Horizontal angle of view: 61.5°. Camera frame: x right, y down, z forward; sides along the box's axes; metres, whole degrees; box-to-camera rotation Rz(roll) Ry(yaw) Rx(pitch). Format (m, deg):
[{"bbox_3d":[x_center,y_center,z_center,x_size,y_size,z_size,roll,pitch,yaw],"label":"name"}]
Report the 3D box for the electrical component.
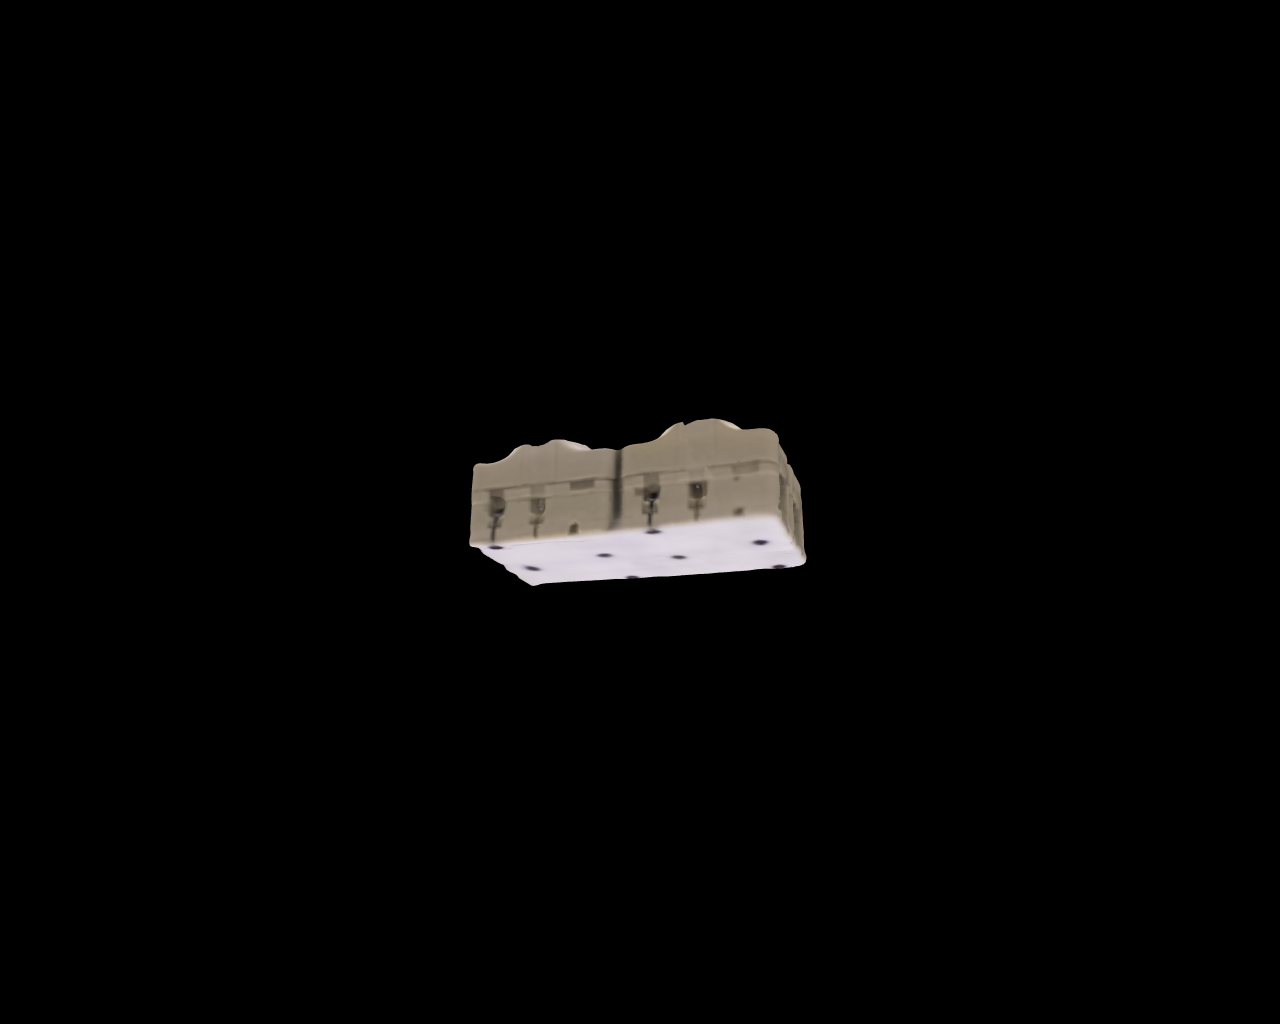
[{"bbox_3d":[0.001,-0.003,0.650,0.186,0.060,0.105,-6,-19,16],"label":"electrical component"}]
